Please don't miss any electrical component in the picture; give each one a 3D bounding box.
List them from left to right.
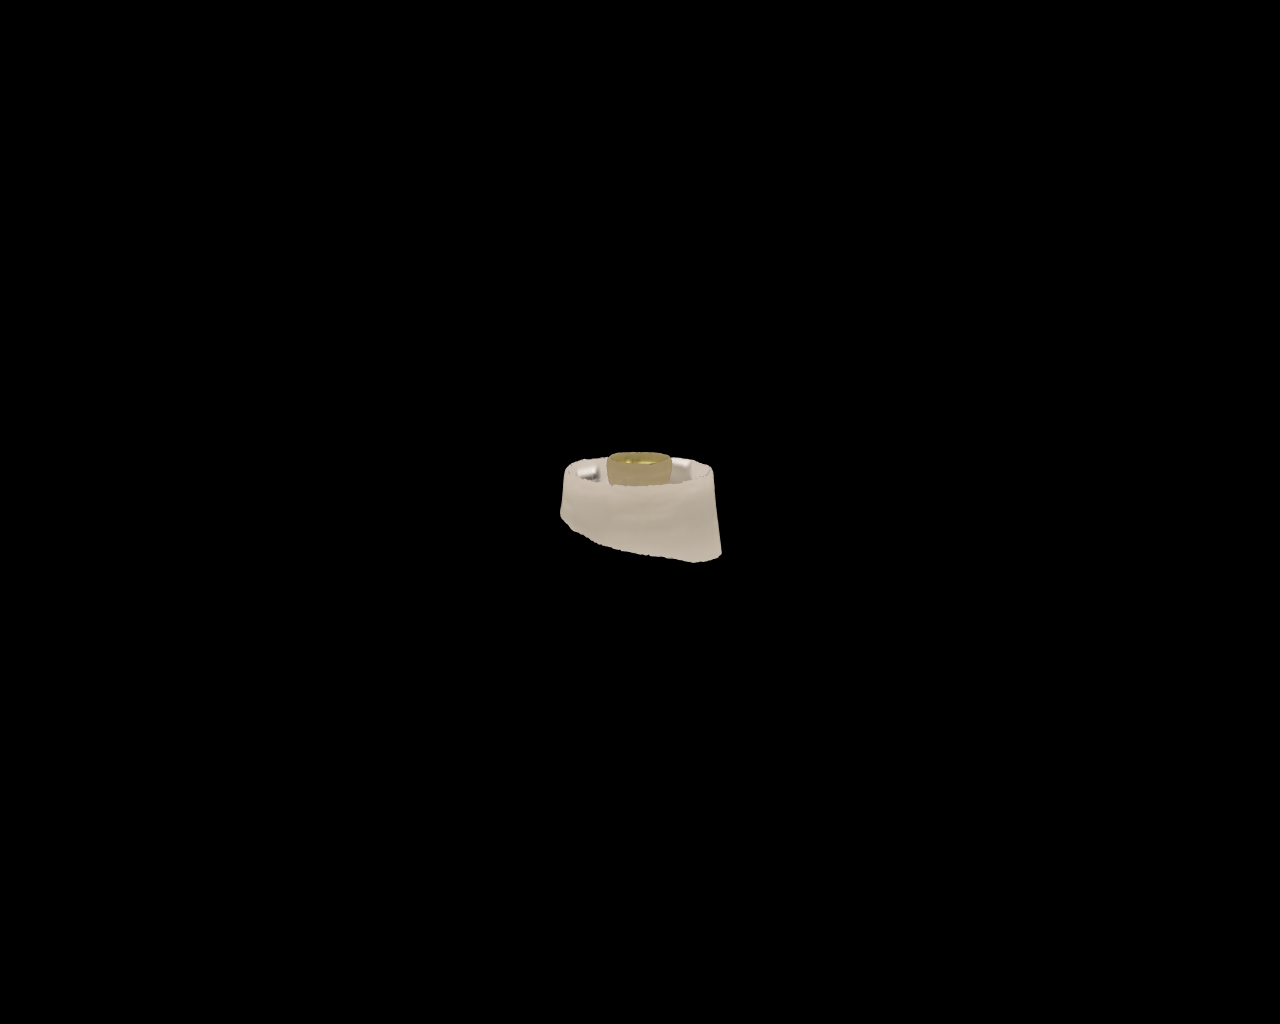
[{"bbox_3d":[0.001,-0.003,0.650,0.099,0.064,0.099,0,13,0],"label":"electrical component"}]
